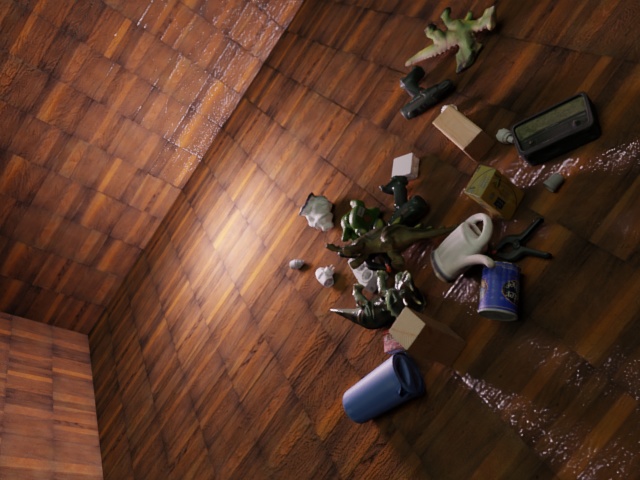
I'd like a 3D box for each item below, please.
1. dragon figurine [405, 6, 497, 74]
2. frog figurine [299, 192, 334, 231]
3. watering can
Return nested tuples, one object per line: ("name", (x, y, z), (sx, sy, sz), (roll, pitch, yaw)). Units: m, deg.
("dragon figurine", (0.511, -0.748, 1.986), (0.403, 0.121, 0.248), (-42, 48, 36))
("frog figurine", (0.007, -0.109, 2.166), (0.161, 0.121, 0.137), (38, 89, 17))
("watering can", (0.416, 0.041, 1.491), (0.221, 0.104, 0.354), (-50, 7, 28))
